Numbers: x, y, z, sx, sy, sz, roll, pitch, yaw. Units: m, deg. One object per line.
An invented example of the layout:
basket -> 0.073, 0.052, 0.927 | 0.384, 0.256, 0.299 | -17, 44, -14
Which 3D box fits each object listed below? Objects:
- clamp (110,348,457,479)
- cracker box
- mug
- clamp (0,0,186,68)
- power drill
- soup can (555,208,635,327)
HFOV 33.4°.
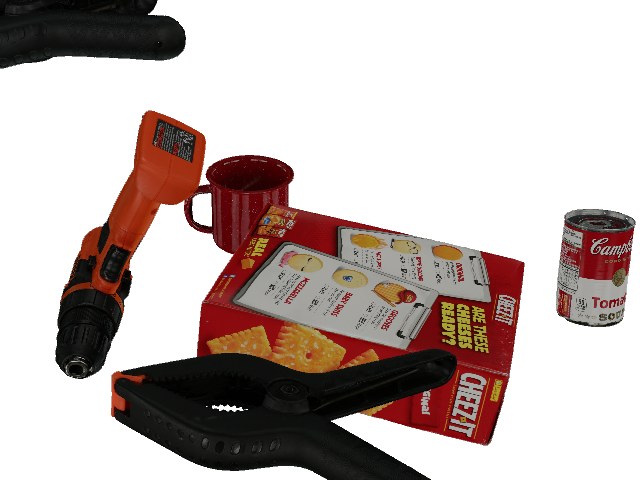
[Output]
clamp -> -0.013, 0.096, 0.614 | 0.210, 0.036, 0.164 | 9, 24, 7
cracker box -> 0.035, 0.056, 0.793 | 0.214, 0.072, 0.164 | 14, 30, 8
mug -> -0.087, -0.035, 1.141 | 0.117, 0.081, 0.093 | -5, 30, -13
clamp -> -0.167, -0.130, 0.640 | 0.171, 0.039, 0.120 | -3, 22, -6
power drill -> -0.161, 0.000, 0.874 | 0.057, 0.188, 0.184 | 24, 29, -19
soup can -> 0.271, 0.027, 1.058 | 0.068, 0.102, 0.068 | 1, 18, -1
